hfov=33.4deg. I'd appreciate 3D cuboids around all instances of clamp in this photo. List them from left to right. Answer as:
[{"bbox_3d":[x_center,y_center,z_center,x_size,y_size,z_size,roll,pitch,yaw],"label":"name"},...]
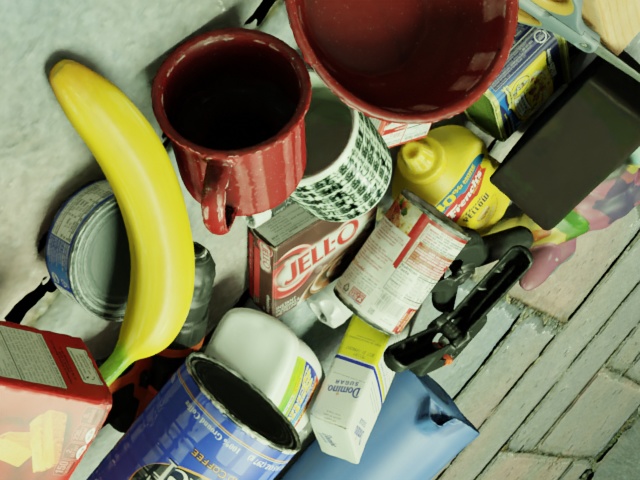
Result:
[{"bbox_3d":[0.131,0.080,1.015,0.164,0.036,0.210,-38,164,-4],"label":"clamp"},{"bbox_3d":[0.132,0.016,0.978,0.120,0.039,0.171,-44,158,9],"label":"clamp"}]

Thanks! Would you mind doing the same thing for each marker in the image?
[{"bbox_3d":[-0.009,-0.044,0.817,0.120,0.020,0.020,-32,149,-31],"label":"marker"}]

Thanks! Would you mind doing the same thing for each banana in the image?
[{"bbox_3d":[-0.107,-0.011,0.615,0.069,0.037,0.198,-23,118,-39],"label":"banana"}]

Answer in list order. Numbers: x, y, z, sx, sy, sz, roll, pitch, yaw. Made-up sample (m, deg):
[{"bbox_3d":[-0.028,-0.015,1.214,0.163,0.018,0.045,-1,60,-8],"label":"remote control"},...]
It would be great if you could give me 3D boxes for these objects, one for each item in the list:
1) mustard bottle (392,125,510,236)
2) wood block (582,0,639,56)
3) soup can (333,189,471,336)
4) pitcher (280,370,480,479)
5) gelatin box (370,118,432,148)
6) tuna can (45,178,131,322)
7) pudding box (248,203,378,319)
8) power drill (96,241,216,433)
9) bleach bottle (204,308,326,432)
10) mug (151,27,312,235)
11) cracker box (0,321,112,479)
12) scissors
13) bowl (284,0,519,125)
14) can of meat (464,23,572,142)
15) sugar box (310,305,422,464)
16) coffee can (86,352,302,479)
[{"bbox_3d":[0.112,-0.051,0.947,0.096,0.058,0.191,-50,153,6],"label":"mustard bottle"},{"bbox_3d":[0.206,-0.235,0.813,0.090,0.091,0.206,-50,154,2],"label":"wood block"},{"bbox_3d":[0.066,0.019,0.868,0.102,0.069,0.068,-55,153,10],"label":"soup can"},{"bbox_3d":[0.049,0.248,1.185,0.243,0.145,0.149,-46,141,2],"label":"pitcher"},{"bbox_3d":[0.065,-0.116,0.825,0.073,0.030,0.089,-22,142,-45],"label":"gelatin box"},{"bbox_3d":[-0.126,0.005,0.661,0.085,0.034,0.086,-22,123,-38],"label":"tuna can"},{"bbox_3d":[-0.006,0.001,0.858,0.113,0.039,0.090,-34,150,-28],"label":"pudding box"},{"bbox_3d":[-0.157,0.094,0.731,0.187,0.057,0.185,-22,143,-42],"label":"power drill"},{"bbox_3d":[-0.036,0.122,0.921,0.102,0.068,0.250,-65,165,-3],"label":"bleach bottle"},{"bbox_3d":[-0.052,-0.057,0.643,0.081,0.093,0.117,87,9,-61],"label":"mug"},{"bbox_3d":[-0.239,0.114,0.556,0.213,0.072,0.164,20,110,-43],"label":"cracker box"},{"bbox_3d":[0.209,-0.163,0.822,0.016,0.201,0.096,-69,-166,-9],"label":"scissors"},{"bbox_3d":[0.041,-0.149,0.660,0.162,0.162,0.055,-39,-164,-19],"label":"bowl"},{"bbox_3d":[0.163,-0.141,0.910,0.084,0.057,0.102,-45,153,-4],"label":"can of meat"},{"bbox_3d":[0.045,0.112,1.007,0.176,0.048,0.093,-62,159,-25],"label":"sugar box"},{"bbox_3d":[-0.096,0.164,0.746,0.140,0.103,0.102,-50,153,6],"label":"coffee can"}]
